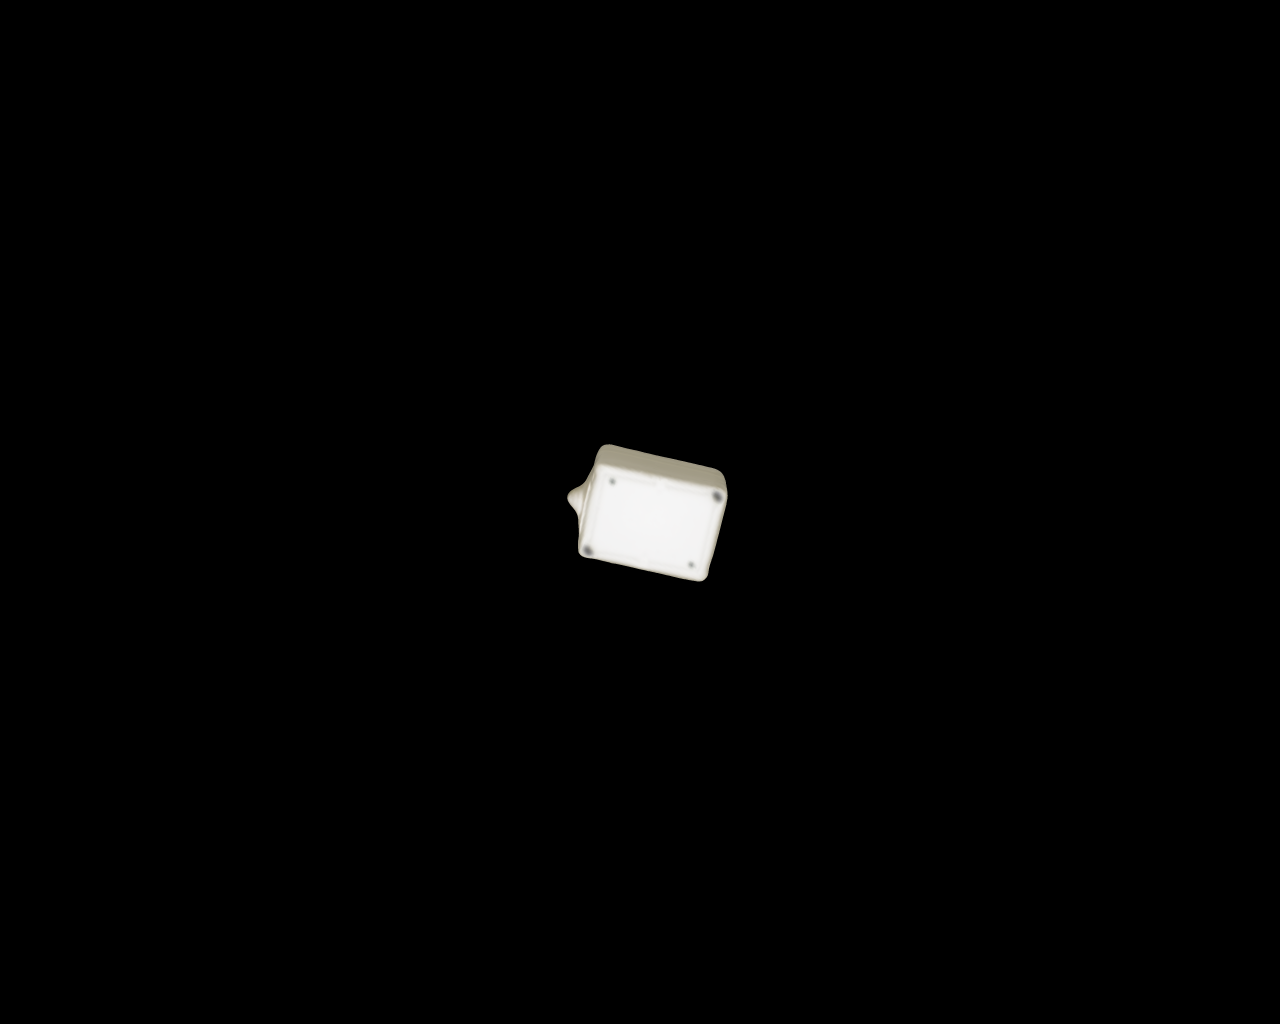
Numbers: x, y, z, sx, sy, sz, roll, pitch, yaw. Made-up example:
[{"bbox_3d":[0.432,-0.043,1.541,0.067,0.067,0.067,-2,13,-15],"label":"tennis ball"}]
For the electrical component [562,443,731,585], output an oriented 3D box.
[{"bbox_3d":[0.001,-0.003,0.650,0.096,0.061,0.061,13,16,-4],"label":"electrical component"}]
